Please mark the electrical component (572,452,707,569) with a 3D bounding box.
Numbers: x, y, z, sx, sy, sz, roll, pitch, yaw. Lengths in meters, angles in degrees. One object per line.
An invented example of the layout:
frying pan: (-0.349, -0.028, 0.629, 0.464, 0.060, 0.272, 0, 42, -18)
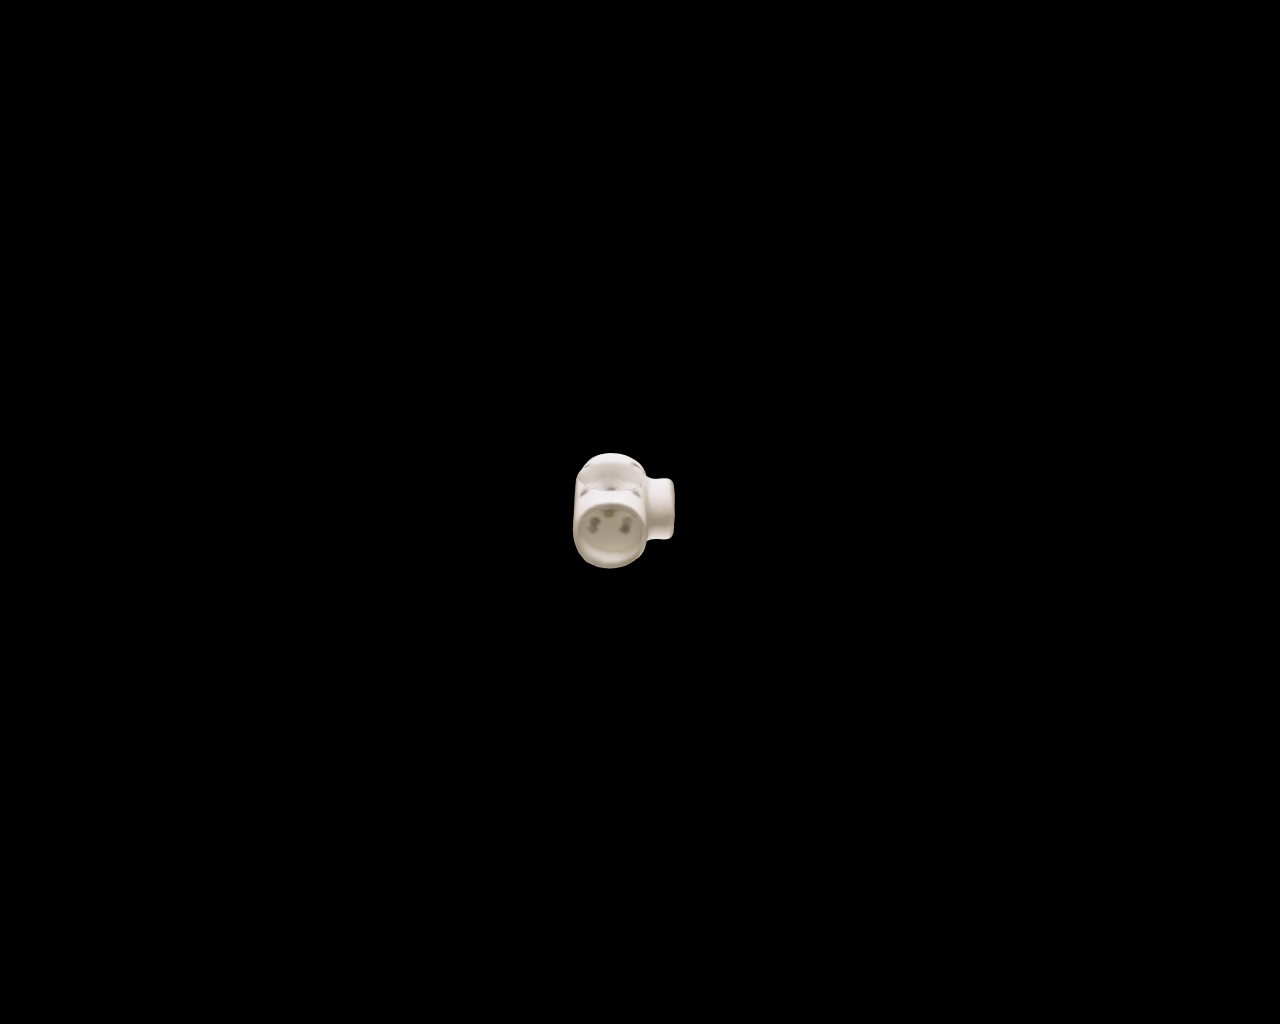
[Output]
electrical component: (0.001, -0.003, 0.650, 0.079, 0.044, 0.077, 0, 25, 0)
